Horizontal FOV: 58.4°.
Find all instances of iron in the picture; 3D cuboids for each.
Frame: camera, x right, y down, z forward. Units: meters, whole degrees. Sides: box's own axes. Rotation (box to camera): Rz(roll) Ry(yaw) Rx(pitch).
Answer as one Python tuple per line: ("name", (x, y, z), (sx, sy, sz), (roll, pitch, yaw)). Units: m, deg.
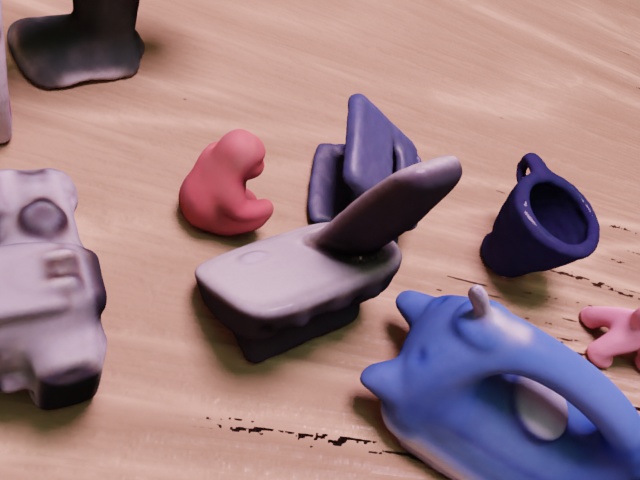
("iron", (0.167, 0.127, 0.425), (0.258, 0.141, 0.119), (34, 53, -4))

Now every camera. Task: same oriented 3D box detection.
("camera", (-0.203, 0.031, 0.332), (0.137, 0.100, 0.143), (-10, 66, -30))

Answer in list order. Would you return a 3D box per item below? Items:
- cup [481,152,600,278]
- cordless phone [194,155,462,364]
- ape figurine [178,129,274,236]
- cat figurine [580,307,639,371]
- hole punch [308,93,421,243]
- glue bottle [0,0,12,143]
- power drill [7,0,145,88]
("cup", (0.197, -0.016, 0.555), (0.092, 0.095, 0.117), (2, 60, -24))
("cordless phone", (0.004, 0.001, 0.395), (0.148, 0.185, 0.094), (-23, 73, -34))
("ape figurine", (-0.069, -0.050, 0.450), (0.076, 0.092, 0.077), (-8, 65, -29))
("cat figurine", (0.340, 0.081, 0.550), (0.128, 0.117, 0.067), (11, 57, -19))
("hole punch", (0.051, -0.063, 0.516), (0.101, 0.091, 0.108), (16, 56, -16))
("glue bottle", (-0.229, -0.144, 0.379), (0.037, 0.173, 0.078), (-12, 67, -30))
("power drill", (-0.181, -0.214, 0.422), (0.230, 0.208, 0.075), (-24, 73, -34))
